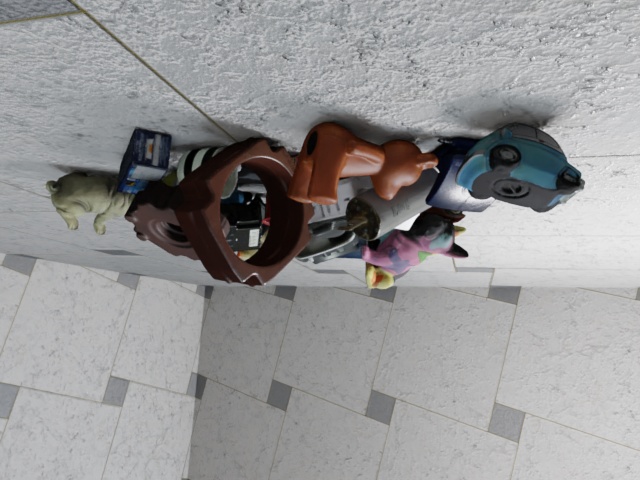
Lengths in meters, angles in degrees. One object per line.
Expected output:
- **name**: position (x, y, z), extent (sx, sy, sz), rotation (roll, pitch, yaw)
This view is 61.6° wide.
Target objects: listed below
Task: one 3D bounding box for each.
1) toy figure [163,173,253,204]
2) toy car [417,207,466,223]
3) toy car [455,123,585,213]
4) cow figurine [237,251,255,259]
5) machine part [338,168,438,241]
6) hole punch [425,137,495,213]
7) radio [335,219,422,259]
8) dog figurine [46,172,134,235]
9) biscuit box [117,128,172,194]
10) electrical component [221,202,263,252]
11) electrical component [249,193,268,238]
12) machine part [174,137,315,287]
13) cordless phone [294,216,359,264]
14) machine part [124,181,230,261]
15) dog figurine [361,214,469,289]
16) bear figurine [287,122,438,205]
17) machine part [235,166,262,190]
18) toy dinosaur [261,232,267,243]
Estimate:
- **toy figure**: position (-0.230, -0.086, 1.086), extent (0.180, 0.082, 0.089), rotation (8, 167, -36)
- **toy car**: position (0.201, -0.070, 1.116), extent (0.202, 0.053, 0.089), rotation (9, 159, -8)
- **toy car**: position (0.276, -0.108, 0.737), extent (0.162, 0.103, 0.109), rotation (14, 159, 2)
- **cow figurine**: position (-0.165, 0.013, 1.543), extent (0.127, 0.085, 0.195), rotation (17, -170, -4)
- **machine part**: position (0.127, -0.065, 0.892), extent (0.243, 0.079, 0.079), rotation (-28, -171, -35)
- **hole punch**: position (0.232, -0.101, 0.845), extent (0.142, 0.092, 0.116), rotation (9, 165, -12)
- **radio**: position (0.128, -0.017, 1.241), extent (0.230, 0.073, 0.131), rotation (2, 143, 10)
- **dog figurine**: position (-0.423, -0.099, 1.081), extent (0.191, 0.121, 0.172), rotation (-18, 165, 25)
- **biscuit box**: position (-0.306, -0.127, 0.924), extent (0.059, 0.062, 0.203), rotation (7, 169, -26)
- **electrical component**: position (-0.183, -0.023, 1.067), extent (0.134, 0.058, 0.114), rotation (-3, 151, -13)
- **electrical component**: position (-0.149, -0.035, 1.182), extent (0.075, 0.119, 0.048), rotation (35, 165, -4)
- **machine part**: position (-0.115, -0.044, 0.856), extent (0.087, 0.201, 0.201), rotation (0, 125, 44)
- **cordless phone**: position (-0.003, -0.004, 1.066), extent (0.147, 0.088, 0.184), rotation (-19, 175, 17)
- **machine part**: position (-0.251, -0.028, 0.945), extent (0.179, 0.056, 0.179), rotation (13, 149, 8)
- **dog figurine**: position (0.198, 0.024, 1.129), extent (0.219, 0.108, 0.191), rotation (-2, 136, 13)
- **bear figurine**: position (0.067, -0.099, 0.802), extent (0.196, 0.132, 0.120), rotation (15, 180, -27)
- **machine part**: position (-0.133, -0.118, 1.000), extent (0.139, 0.039, 0.084), rotation (4, 161, 9)
- **toy dinosaur**: position (-0.103, -0.022, 1.358), extent (0.472, 0.105, 0.198), rotation (13, 177, -1)
